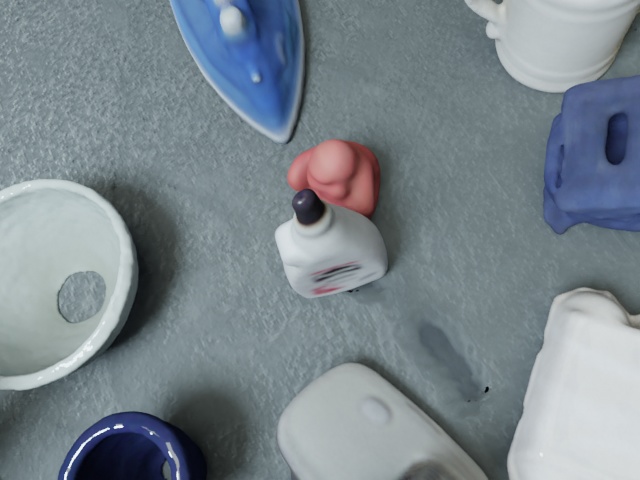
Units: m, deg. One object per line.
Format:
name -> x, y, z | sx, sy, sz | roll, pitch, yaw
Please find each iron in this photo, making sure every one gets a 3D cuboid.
iron -> -0.081, -0.219, 0.485 | 0.118, 0.141, 0.258 | -22, 71, 3

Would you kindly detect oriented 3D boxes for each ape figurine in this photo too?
ape figurine -> 0.012, -0.050, 0.445 | 0.076, 0.092, 0.077 | -39, 71, -3

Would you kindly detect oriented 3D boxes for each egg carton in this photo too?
egg carton -> 0.191, 0.112, 0.378 | 0.107, 0.069, 0.150 | 17, 77, 14

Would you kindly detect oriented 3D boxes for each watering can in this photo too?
watering can -> 0.193, -0.201, 0.404 | 0.173, 0.194, 0.101 | -25, 71, 2

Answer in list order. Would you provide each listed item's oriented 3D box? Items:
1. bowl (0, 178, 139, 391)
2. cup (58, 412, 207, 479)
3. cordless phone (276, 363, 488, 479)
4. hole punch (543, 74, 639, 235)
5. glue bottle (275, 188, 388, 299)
bowl -> -0.216, 0.039, 0.468 | 0.167, 0.075, 0.167 | -3, 73, 9
cup -> -0.129, 0.176, 0.402 | 0.118, 0.095, 0.091 | -36, 71, -2
cordless phone -> 0.034, 0.140, 0.336 | 0.147, 0.185, 0.094 | 38, 83, 18
hole punch -> 0.217, -0.063, 0.414 | 0.101, 0.091, 0.109 | 7, 75, 12
glue bottle -> 0.004, 0.001, 0.389 | 0.078, 0.173, 0.037 | -21, 71, 4
